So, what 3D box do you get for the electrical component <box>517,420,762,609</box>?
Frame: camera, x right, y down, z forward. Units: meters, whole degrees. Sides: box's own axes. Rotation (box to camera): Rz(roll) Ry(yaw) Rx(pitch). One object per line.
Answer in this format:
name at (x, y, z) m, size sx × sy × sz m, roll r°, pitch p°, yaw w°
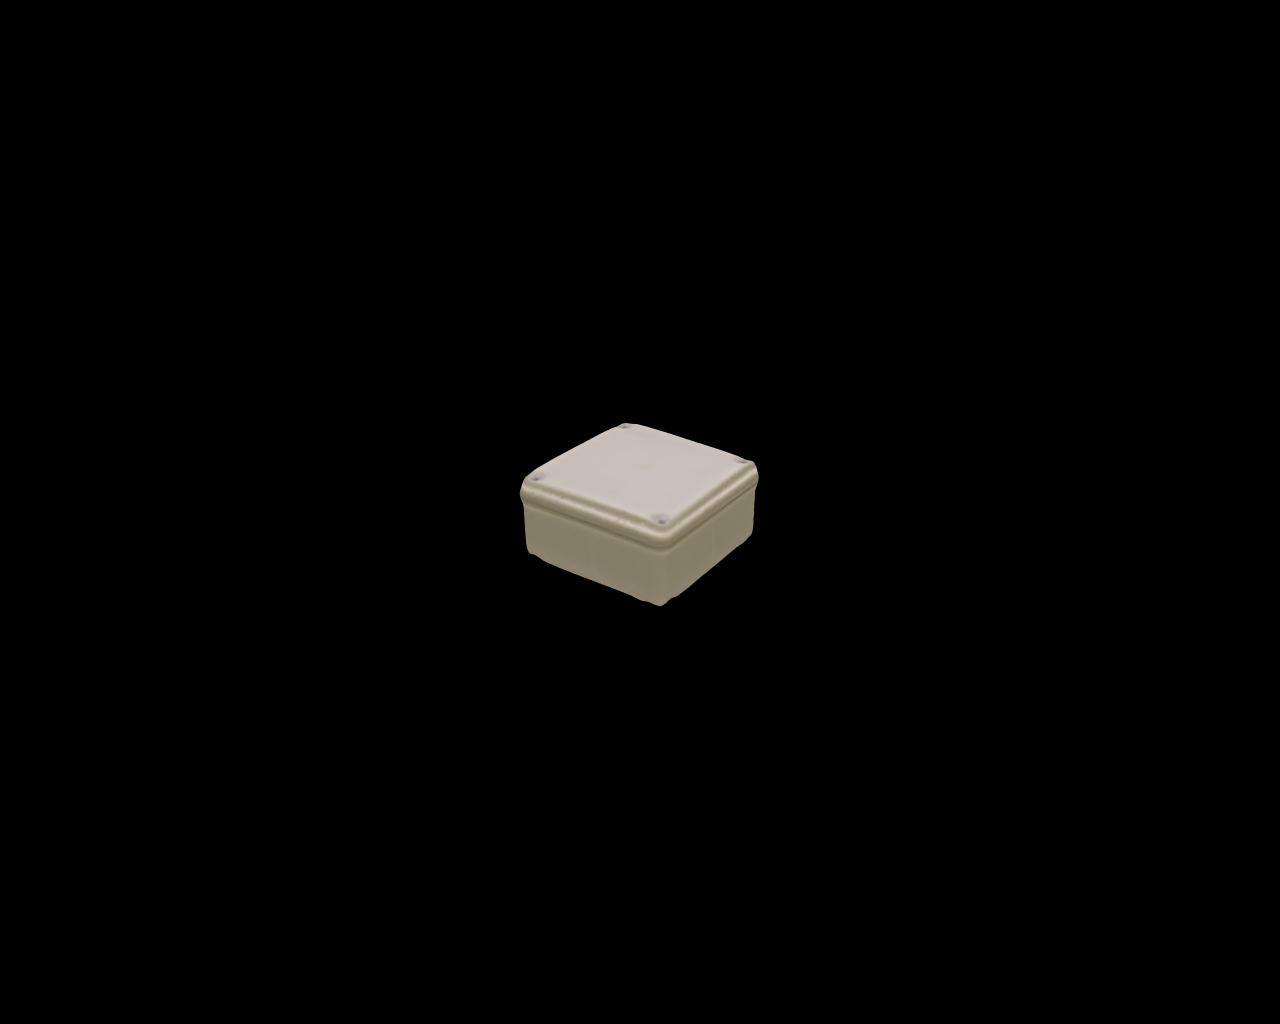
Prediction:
electrical component at (0.001, -0.003, 0.650) m, size 0.109 × 0.056 × 0.109 m, roll 20°, pitch 35°, yaw 31°
